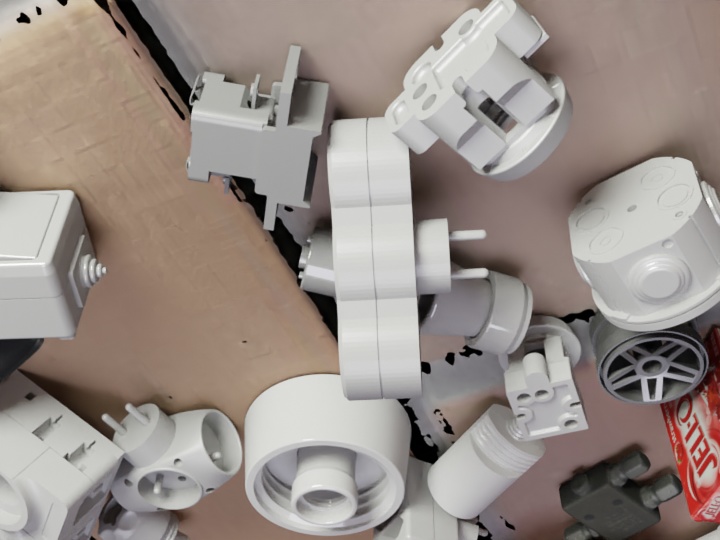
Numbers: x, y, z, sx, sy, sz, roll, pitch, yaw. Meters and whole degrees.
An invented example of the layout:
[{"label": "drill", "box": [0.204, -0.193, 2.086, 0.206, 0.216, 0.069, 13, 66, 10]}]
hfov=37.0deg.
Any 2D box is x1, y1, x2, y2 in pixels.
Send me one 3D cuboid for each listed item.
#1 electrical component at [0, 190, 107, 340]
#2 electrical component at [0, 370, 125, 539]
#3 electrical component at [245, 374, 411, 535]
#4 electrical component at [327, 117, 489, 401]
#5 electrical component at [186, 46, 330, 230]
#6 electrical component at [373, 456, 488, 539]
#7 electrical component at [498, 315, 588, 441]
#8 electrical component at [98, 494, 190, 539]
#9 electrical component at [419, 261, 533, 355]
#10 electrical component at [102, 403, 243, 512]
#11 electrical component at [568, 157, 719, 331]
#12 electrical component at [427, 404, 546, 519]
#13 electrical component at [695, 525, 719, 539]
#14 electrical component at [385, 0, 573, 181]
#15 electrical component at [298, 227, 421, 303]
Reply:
[{"label": "electrical component", "box": [-0.182, -0.005, 0.561, 0.096, 0.061, 0.061, -2, 132, 3]}, {"label": "electrical component", "box": [-0.219, 0.150, 0.680, 0.089, 0.061, 0.150, 35, 129, 8]}, {"label": "electrical component", "box": [-0.021, 0.124, 0.675, 0.108, 0.060, 0.108, 1, 132, 1]}, {"label": "electrical component", "box": [0.026, -0.006, 0.526, 0.074, 0.052, 0.138, -3, 94, 4]}, {"label": "electrical component", "box": [-0.050, -0.065, 0.518, 0.064, 0.042, 0.081, 9, 131, -4]}, {"label": "electrical component", "box": [0.053, 0.172, 0.712, 0.077, 0.065, 0.047, 22, 129, -18]}, {"label": "electrical component", "box": [0.105, 0.060, 0.617, 0.048, 0.055, 0.066, -14, 130, 14]}, {"label": "electrical component", "box": [-0.145, 0.177, 0.738, 0.043, 0.043, 0.062, -32, 125, 27]}, {"label": "electrical component", "box": [0.061, 0.020, 0.589, 0.055, 0.045, 0.045, 16, 131, -13]}, {"label": "electrical component", "box": [-0.128, 0.111, 0.676, 0.077, 0.044, 0.079, -25, 126, 22]}, {"label": "electrical component", "box": [0.146, -0.013, 0.535, 0.080, 0.080, 0.051, -26, 121, 23]}, {"label": "electrical component", "box": [0.082, 0.117, 0.678, 0.043, 0.043, 0.081, 23, 129, -18]}, {"label": "electrical component", "box": [0.258, 0.193, 0.744, 0.044, 0.044, 0.065, 25, 123, -20]}, {"label": "electrical component", "box": [0.060, -0.078, 0.492, 0.057, 0.058, 0.078, 36, 112, -27]}, {"label": "electrical component", "box": [0.000, 0.000, 0.577, 0.065, 0.044, 0.044, 13, 131, -4]}]
